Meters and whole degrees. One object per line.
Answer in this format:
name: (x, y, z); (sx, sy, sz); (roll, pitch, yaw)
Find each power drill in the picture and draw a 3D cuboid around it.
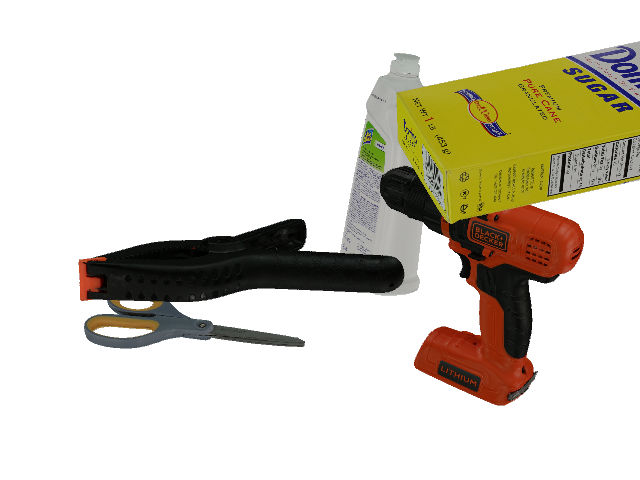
power drill: (0.126, 0.037, 0.917); (0.185, 0.188, 0.057); (23, 38, 32)

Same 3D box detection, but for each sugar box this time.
sugar box: (0.143, -0.070, 0.646); (0.176, 0.048, 0.093); (-15, 41, -7)

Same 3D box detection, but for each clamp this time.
clamp: (-0.058, 0.018, 0.736); (0.209, 0.036, 0.165); (-8, 13, -32)

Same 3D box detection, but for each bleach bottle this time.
bleach bottle: (0.079, -0.074, 1.155); (0.068, 0.251, 0.103); (-4, 23, -30)

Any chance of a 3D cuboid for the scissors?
scissors: (-0.120, 0.073, 1.009); (0.201, 0.016, 0.096); (-1, 33, -8)
